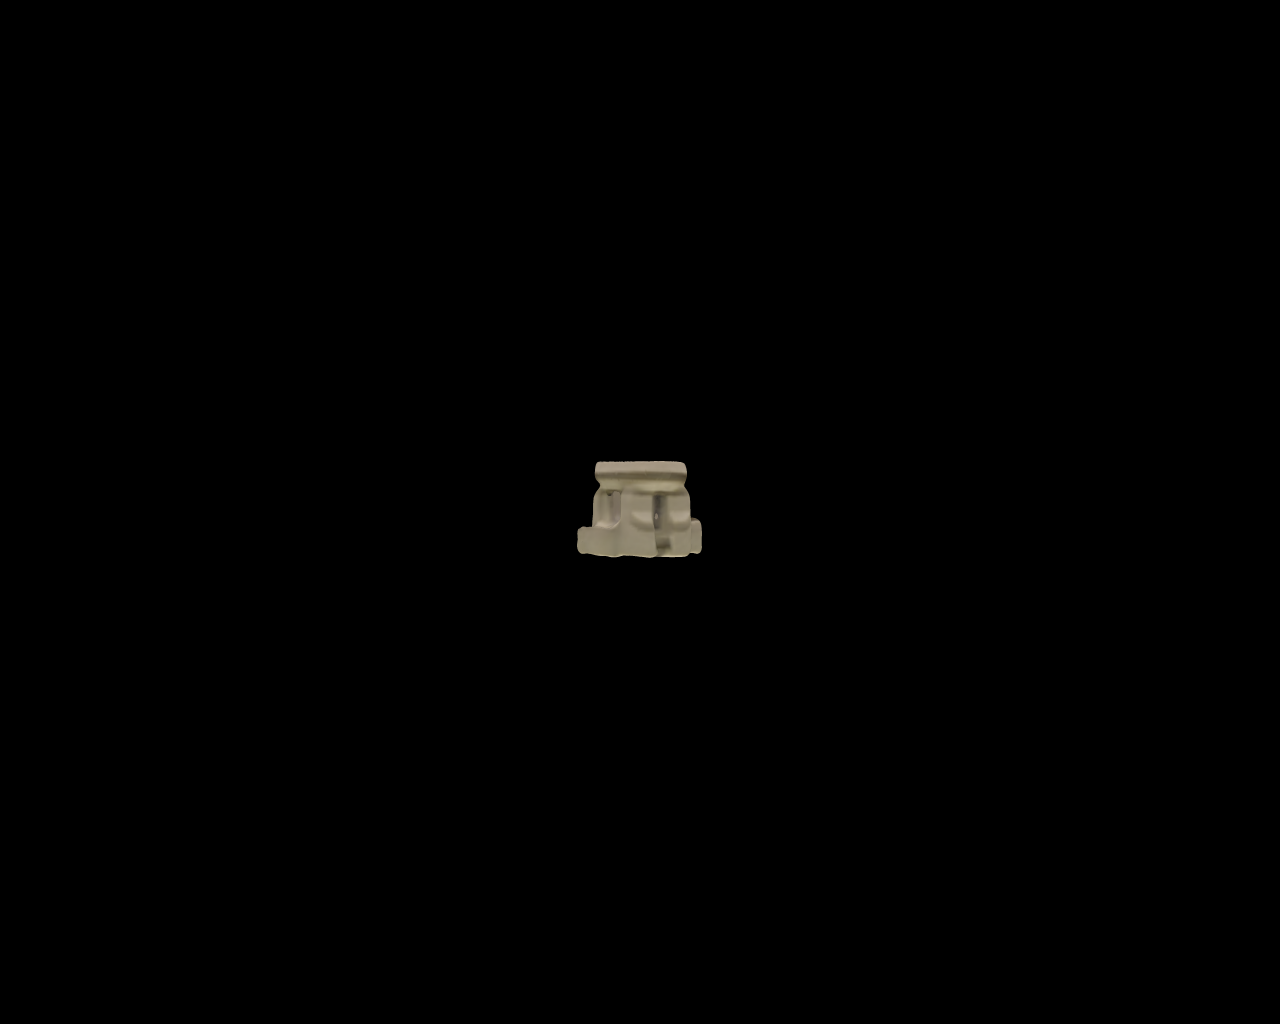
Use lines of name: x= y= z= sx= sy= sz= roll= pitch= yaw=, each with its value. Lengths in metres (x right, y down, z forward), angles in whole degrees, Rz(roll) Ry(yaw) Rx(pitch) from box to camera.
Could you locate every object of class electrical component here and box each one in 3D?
electrical component: x=0.001 y=-0.003 z=0.650 sx=0.078 sy=0.057 sz=0.058 roll=0 pitch=0 yaw=-32
